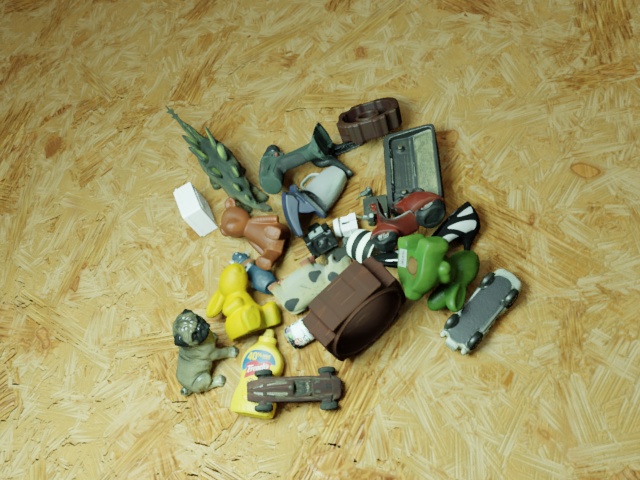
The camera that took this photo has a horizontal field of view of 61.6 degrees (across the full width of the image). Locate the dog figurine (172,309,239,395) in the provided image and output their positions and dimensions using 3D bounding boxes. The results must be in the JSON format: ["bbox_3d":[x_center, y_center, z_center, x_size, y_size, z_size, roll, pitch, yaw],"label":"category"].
[{"bbox_3d":[-0.293,0.256,1.200,0.121,0.190,0.172,13,70,28],"label":"dog figurine"}]

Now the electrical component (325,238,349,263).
[{"bbox_3d":[0.044,0.040,1.286,0.063,0.021,0.094,-3,69,21],"label":"electrical component"}]

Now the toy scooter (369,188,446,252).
[{"bbox_3d":[0.178,-0.061,1.187,0.184,0.075,0.135,-31,43,0],"label":"toy scooter"}]

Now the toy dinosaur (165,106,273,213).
[{"bbox_3d":[-0.278,-0.214,1.455,0.105,0.198,0.472,-43,57,-9],"label":"toy dinosaur"}]

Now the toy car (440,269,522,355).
[{"bbox_3d":[0.330,0.145,1.097,0.074,0.056,0.202,39,83,27],"label":"toy car"}]

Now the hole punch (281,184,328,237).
[{"bbox_3d":[-0.056,-0.072,1.319,0.092,0.142,0.115,-44,99,-1],"label":"hole punch"}]

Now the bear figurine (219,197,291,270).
[{"bbox_3d":[-0.175,-0.023,1.331,0.196,0.132,0.120,23,109,9],"label":"bear figurine"}]

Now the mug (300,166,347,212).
[{"bbox_3d":[0.011,-0.139,1.373,0.110,0.080,0.107,30,68,36],"label":"mug"}]

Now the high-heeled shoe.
[{"bbox_3d":[0.232,-0.012,1.188,0.249,0.086,0.145,-1,81,-2],"label":"high-heeled shoe"}]

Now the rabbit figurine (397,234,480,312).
[{"bbox_3d":[0.255,0.066,1.085,0.121,0.170,0.159,170,101,-66],"label":"rabbit figurine"}]

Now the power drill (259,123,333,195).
[{"bbox_3d":[-0.073,-0.225,1.405,0.207,0.085,0.232,-19,34,21],"label":"power drill"}]

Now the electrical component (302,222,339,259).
[{"bbox_3d":[-0.003,-0.004,1.311,0.075,0.047,0.119,-33,16,-2],"label":"electrical component"}]

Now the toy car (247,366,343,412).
[{"bbox_3d":[-0.052,0.312,1.125,0.202,0.053,0.089,0,67,-3],"label":"toy car"}]

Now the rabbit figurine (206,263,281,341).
[{"bbox_3d":[-0.188,0.142,1.261,0.162,0.122,0.173,-26,81,42],"label":"rabbit figurine"}]

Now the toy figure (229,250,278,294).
[{"bbox_3d":[-0.167,0.080,1.329,0.155,0.064,0.057,34,116,38],"label":"toy figure"}]

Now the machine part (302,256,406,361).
[{"bbox_3d":[0.076,0.146,1.107,0.201,0.201,0.087,-43,60,-6],"label":"machine part"}]

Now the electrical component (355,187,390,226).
[{"bbox_3d":[0.129,-0.080,1.308,0.078,0.045,0.102,-6,60,20],"label":"electrical component"}]

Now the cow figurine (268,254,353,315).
[{"bbox_3d":[-0.006,0.100,1.228,0.195,0.085,0.127,-36,87,13],"label":"cow figurine"}]

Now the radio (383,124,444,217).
[{"bbox_3d":[0.226,-0.161,1.297,0.131,0.073,0.229,-9,59,17],"label":"radio"}]

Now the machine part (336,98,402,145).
[{"bbox_3d":[0.129,-0.310,1.395,0.179,0.056,0.179,-17,29,10],"label":"machine part"}]
